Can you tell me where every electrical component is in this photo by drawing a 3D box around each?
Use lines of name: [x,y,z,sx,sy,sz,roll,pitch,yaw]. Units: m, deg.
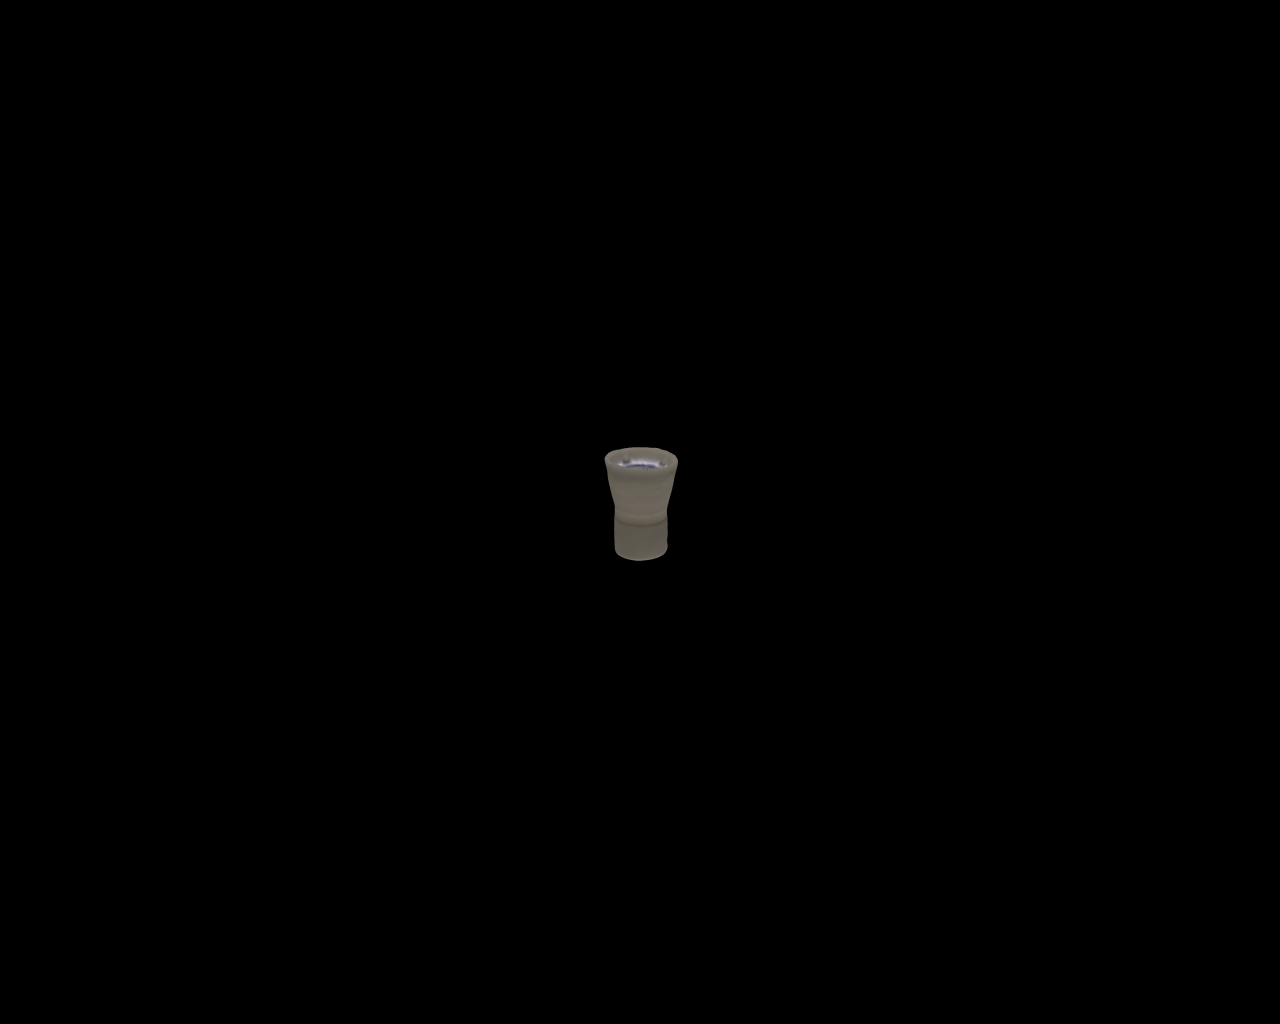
electrical component: [0.001,-0.003,0.650,0.044,0.065,0.044,0,21,0]
